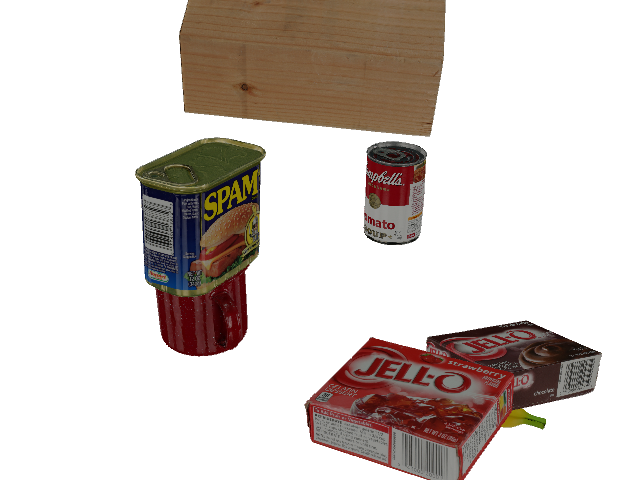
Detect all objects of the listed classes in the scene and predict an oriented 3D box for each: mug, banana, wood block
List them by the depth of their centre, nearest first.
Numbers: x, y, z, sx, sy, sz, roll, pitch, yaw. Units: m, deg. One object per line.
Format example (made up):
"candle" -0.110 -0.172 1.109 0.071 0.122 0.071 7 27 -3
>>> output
"wood block" -0.005 -0.155 0.879 0.206 0.090 0.091 6 -38 1
"mug" -0.102 0.057 0.969 0.093 0.081 0.117 -19 35 -28
"banana" 0.196 0.165 1.247 0.069 0.037 0.198 10 24 -15

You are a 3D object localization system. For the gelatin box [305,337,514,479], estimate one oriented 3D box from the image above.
"gelatin box" 0.048 0.088 0.567 0.089 0.030 0.073 13 30 29

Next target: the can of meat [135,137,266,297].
"can of meat" -0.083 -0.017 0.758 0.058 0.084 0.101 15 27 25

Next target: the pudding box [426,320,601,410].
"pudding box" 0.155 0.100 0.866 0.113 0.039 0.090 -4 17 -32

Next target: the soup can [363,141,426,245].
"soup can" 0.084 -0.054 1.222 0.068 0.102 0.068 1 27 -1
